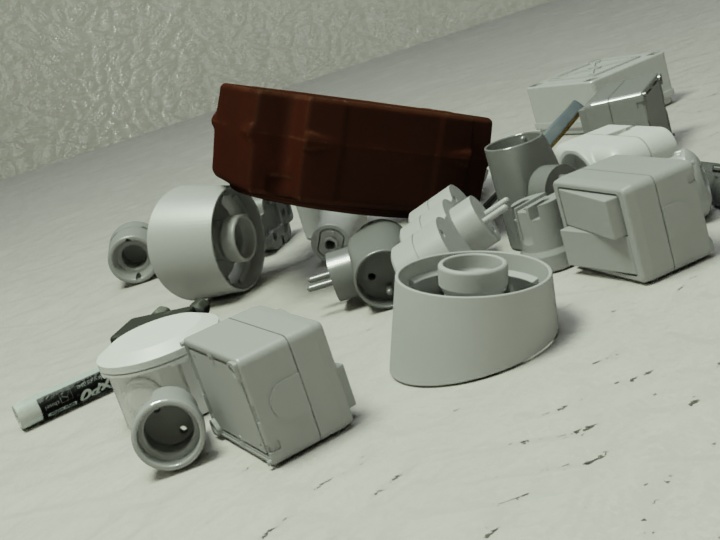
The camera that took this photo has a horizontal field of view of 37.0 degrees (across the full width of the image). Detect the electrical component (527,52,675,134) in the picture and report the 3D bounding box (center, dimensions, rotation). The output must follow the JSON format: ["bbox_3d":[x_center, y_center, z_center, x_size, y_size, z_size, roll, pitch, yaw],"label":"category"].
[{"bbox_3d":[0.253,-0.186,1.136,0.109,0.056,0.109,-25,17,-25],"label":"electrical component"}]

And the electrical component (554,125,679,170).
[{"bbox_3d":[0.190,-0.074,0.811,0.059,0.053,0.095,-22,15,-16],"label":"electrical component"}]

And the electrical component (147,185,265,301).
[{"bbox_3d":[-0.125,-0.025,0.910,0.064,0.099,0.099,-4,19,24],"label":"electrical component"}]

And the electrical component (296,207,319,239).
[{"bbox_3d":[-0.028,-0.075,1.015,0.079,0.077,0.043,-7,19,34],"label":"electrical component"}]

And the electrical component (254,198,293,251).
[{"bbox_3d":[-0.106,-0.046,1.041,0.057,0.058,0.078,-9,18,21],"label":"electrical component"}]

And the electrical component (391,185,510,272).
[{"bbox_3d":[0.071,-0.026,0.735,0.074,0.052,0.138,-34,9,19],"label":"electrical component"}]

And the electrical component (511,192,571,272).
[{"bbox_3d":[0.124,-0.026,0.725,0.040,0.046,0.040,-17,15,5],"label":"electrical component"}]

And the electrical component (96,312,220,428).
[{"bbox_3d":[-0.121,0.062,0.681,0.080,0.051,0.080,-16,15,5],"label":"electrical component"}]

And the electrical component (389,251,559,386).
[{"bbox_3d":[0.065,0.026,0.622,0.099,0.064,0.099,-3,17,1],"label":"electrical component"}]

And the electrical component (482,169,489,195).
[{"bbox_3d":[0.092,-0.095,0.987,0.047,0.065,0.076,-22,39,-18],"label":"electrical component"}]

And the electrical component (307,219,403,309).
[{"bbox_3d":[0.000,0.000,0.776,0.079,0.044,0.077,-17,18,5],"label":"electrical component"}]

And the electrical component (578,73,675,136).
[{"bbox_3d":[0.236,-0.132,0.949,0.061,0.061,0.096,-9,17,28],"label":"electrical component"}]

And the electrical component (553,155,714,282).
[{"bbox_3d":[0.164,-0.034,0.679,0.061,0.061,0.096,-22,16,-17],"label":"electrical component"}]

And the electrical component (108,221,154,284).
[{"bbox_3d":[-0.226,-0.017,1.080,0.055,0.055,0.047,-18,18,-2],"label":"electrical component"}]

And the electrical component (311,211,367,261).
[{"bbox_3d":[-0.020,-0.034,0.933,0.044,0.044,0.065,-14,20,15],"label":"electrical component"}]

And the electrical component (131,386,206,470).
[{"bbox_3d":[-0.107,0.087,0.602,0.040,0.040,0.046,-19,9,-6],"label":"electrical component"}]

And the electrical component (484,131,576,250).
[{"bbox_3d":[0.132,-0.057,0.770,0.043,0.077,0.079,-27,18,-30],"label":"electrical component"}]

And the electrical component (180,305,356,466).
[{"bbox_3d":[-0.052,0.058,0.595,0.061,0.061,0.096,-25,17,-25],"label":"electrical component"}]

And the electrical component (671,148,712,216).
[{"bbox_3d":[0.206,-0.053,0.736,0.062,0.048,0.048,-18,13,25],"label":"electrical component"}]
